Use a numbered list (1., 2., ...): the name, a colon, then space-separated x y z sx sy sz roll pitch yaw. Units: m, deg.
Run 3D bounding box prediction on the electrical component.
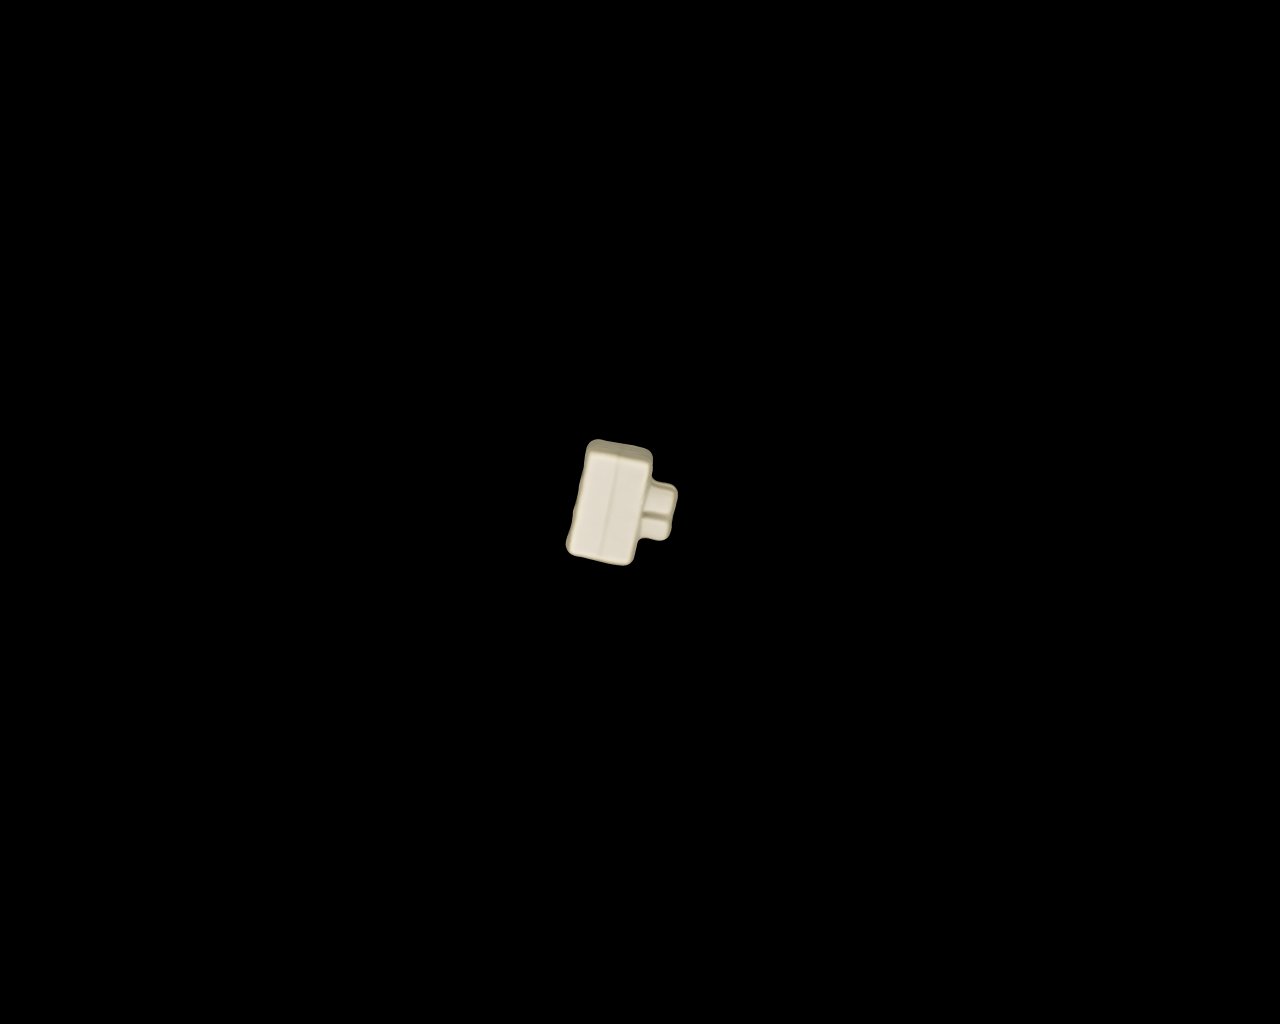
1. electrical component: 0.001 -0.003 0.650 0.077 0.065 0.047 11 12 -2
